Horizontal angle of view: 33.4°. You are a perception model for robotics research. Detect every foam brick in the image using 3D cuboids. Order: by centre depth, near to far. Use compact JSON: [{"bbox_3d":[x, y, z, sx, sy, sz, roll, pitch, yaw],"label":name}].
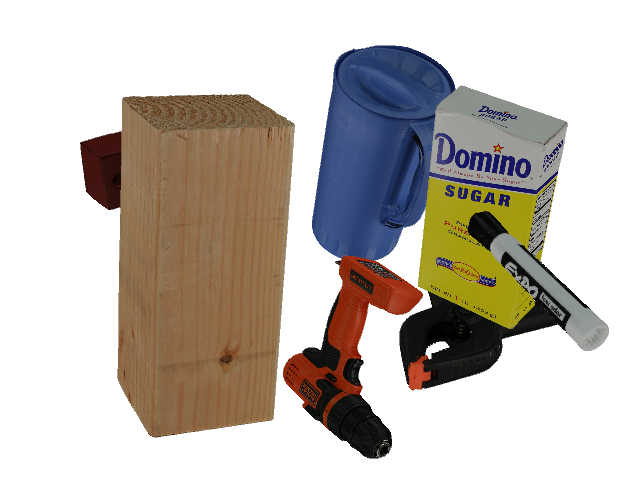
[{"bbox_3d":[-0.174,-0.069,0.982,0.078,0.053,0.051,-19,32,-26],"label":"foam brick"}]

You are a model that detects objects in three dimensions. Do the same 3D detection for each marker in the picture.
[{"bbox_3d":[0.122,0.019,0.620,0.020,0.020,0.121,0,34,-31],"label":"marker"}]

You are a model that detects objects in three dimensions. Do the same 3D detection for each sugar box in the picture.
[{"bbox_3d":[0.130,-0.023,0.832,0.093,0.176,0.048,24,45,28],"label":"sugar box"}]

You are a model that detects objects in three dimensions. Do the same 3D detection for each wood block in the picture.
[{"bbox_3d":[-0.080,0.014,0.708,0.090,0.206,0.090,-4,22,-24],"label":"wood block"}]

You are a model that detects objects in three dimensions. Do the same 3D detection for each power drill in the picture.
[{"bbox_3d":[0.043,0.125,1.184,0.057,0.188,0.185,13,16,-41],"label":"power drill"}]

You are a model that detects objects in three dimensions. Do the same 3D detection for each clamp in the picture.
[{"bbox_3d":[0.128,0.076,1.006,0.165,0.036,0.209,19,32,34],"label":"clamp"}]

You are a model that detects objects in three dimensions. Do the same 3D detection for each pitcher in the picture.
[{"bbox_3d":[0.065,-0.084,1.209,0.145,0.243,0.149,20,45,7],"label":"pitcher"}]
